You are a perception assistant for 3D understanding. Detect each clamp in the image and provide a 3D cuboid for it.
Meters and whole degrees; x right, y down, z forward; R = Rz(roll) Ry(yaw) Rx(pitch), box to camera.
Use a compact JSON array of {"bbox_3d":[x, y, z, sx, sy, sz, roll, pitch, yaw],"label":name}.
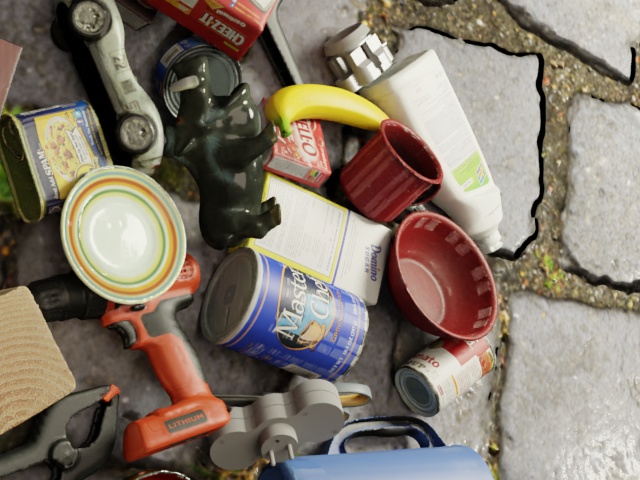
[{"bbox_3d":[-0.086,-0.256,1.141,0.164,0.036,0.210,2,86,-34],"label":"clamp"},{"bbox_3d":[-0.249,0.195,0.972,0.120,0.039,0.171,42,57,-27],"label":"clamp"}]

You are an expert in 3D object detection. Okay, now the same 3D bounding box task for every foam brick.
[{"bbox_3d":[-0.310,-0.145,0.966,0.051,0.053,0.078,22,72,-30],"label":"foam brick"}]

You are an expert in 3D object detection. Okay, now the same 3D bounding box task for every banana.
[{"bbox_3d":[0.000,-0.138,1.146,0.197,0.037,0.070,-13,67,-51],"label":"banana"}]

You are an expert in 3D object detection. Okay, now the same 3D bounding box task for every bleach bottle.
[{"bbox_3d":[0.146,-0.092,1.261,0.102,0.068,0.251,-37,107,-32],"label":"bleach bottle"}]

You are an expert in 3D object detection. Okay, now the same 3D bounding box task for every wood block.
[{"bbox_3d":[-0.288,0.101,0.856,0.090,0.207,0.091,-30,101,-33],"label":"wood block"}]

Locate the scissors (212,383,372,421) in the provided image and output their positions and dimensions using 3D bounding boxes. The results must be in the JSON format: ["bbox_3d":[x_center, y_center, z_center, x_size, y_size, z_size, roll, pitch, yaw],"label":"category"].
[{"bbox_3d":[-0.047,0.175,1.114,0.201,0.096,0.016,-4,57,-5],"label":"scissors"}]

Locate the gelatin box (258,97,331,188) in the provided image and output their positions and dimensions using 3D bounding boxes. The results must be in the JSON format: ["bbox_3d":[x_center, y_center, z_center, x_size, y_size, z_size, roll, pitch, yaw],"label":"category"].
[{"bbox_3d":[-0.031,-0.105,1.139,0.073,0.030,0.089,18,42,-30],"label":"gelatin box"}]

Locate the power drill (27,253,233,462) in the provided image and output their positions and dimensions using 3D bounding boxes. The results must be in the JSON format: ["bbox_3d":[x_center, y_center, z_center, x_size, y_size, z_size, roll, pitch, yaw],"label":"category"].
[{"bbox_3d":[-0.174,0.106,0.998,0.184,0.057,0.188,-12,76,-36],"label":"power drill"}]

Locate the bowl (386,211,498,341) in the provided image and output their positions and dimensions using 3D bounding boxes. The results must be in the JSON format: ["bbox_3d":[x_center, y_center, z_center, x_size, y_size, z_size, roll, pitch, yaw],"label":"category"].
[{"bbox_3d":[0.128,0.050,1.216,0.161,0.055,0.162,24,49,-31],"label":"bowl"}]

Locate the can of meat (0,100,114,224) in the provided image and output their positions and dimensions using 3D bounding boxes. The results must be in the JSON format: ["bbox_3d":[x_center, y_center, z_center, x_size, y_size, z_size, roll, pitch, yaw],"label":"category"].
[{"bbox_3d":[-0.246,-0.076,0.999,0.083,0.058,0.102,-20,96,-36],"label":"can of meat"}]

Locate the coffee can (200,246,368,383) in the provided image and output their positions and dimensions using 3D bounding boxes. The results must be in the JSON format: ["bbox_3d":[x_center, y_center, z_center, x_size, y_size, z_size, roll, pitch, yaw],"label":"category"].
[{"bbox_3d":[-0.036,0.079,1.091,0.140,0.103,0.103,25,71,-29],"label":"coffee can"}]

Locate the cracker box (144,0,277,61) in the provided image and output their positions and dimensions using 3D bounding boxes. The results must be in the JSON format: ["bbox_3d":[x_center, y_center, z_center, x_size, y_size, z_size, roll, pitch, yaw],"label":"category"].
[{"bbox_3d":[-0.100,-0.308,1.062,0.164,0.072,0.213,31,57,-14],"label":"cracker box"}]

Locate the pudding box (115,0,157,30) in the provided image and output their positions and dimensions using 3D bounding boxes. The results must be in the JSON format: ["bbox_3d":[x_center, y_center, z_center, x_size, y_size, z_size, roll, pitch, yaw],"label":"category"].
[{"bbox_3d":[-0.202,-0.278,1.064,0.113,0.039,0.090,31,68,-27],"label":"pudding box"}]

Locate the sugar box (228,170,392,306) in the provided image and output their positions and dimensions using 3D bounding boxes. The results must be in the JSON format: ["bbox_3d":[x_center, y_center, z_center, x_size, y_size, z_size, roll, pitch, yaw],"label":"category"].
[{"bbox_3d":[-0.008,0.002,1.155,0.176,0.048,0.093,26,68,-32],"label":"sugar box"}]

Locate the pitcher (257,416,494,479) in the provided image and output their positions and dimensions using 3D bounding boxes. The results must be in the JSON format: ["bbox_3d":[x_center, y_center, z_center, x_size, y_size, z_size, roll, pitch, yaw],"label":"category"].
[{"bbox_3d":[0.053,0.273,1.122,0.242,0.149,0.145,7,97,-30],"label":"pitcher"}]

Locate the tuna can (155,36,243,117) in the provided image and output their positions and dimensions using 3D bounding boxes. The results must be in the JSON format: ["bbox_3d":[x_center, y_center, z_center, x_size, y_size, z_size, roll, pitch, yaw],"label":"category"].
[{"bbox_3d":[-0.123,-0.162,1.082,0.086,0.034,0.086,-13,123,-21],"label":"tuna can"}]

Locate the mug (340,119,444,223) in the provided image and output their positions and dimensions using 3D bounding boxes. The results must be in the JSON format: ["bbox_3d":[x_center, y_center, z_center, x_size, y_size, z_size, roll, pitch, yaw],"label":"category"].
[{"bbox_3d":[0.085,-0.070,1.189,0.117,0.082,0.093,21,37,-39],"label":"mug"}]

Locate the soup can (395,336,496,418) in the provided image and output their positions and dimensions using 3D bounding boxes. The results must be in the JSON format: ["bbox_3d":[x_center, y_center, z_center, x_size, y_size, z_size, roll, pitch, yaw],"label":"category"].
[{"bbox_3d":[0.143,0.149,1.223,0.102,0.069,0.068,-32,102,-32],"label":"soup can"}]

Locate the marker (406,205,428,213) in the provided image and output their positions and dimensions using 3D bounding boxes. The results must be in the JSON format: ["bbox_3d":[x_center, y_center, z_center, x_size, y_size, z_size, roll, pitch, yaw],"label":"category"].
[{"bbox_3d":[0.121,-0.028,1.261,0.121,0.020,0.020,46,62,-20],"label":"marker"}]
